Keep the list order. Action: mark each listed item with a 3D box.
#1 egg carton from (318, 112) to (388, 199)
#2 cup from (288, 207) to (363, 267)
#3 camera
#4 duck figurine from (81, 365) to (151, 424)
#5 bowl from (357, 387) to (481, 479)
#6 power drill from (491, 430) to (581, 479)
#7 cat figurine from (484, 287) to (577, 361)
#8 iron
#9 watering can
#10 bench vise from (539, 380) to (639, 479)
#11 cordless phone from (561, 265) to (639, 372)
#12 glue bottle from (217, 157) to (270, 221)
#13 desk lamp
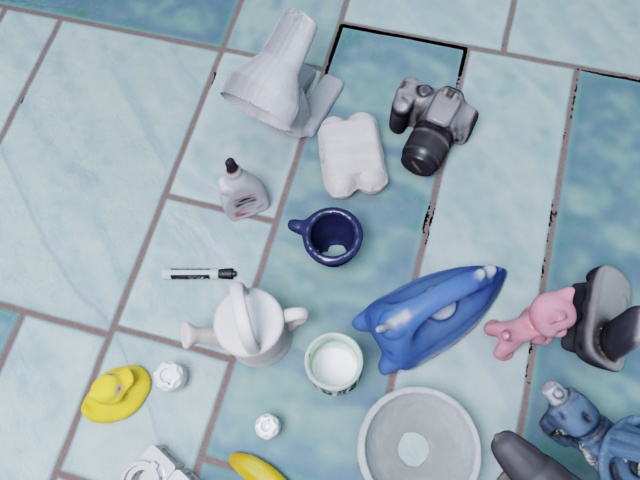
[{"bbox_3d":[0.052,-0.142,0.958,0.107,0.069,0.150,-9,70,0],"label":"egg carton"},{"bbox_3d":[0.008,0.003,0.896,0.117,0.095,0.092,16,72,9],"label":"cup"},{"bbox_3d":[0.174,-0.187,0.951,0.143,0.101,0.137,26,74,12],"label":"camera"},{"bbox_3d":[-0.308,0.224,0.840,0.104,0.086,0.077,-35,72,-9],"label":"duck figurine"},{"bbox_3d":[0.135,0.292,0.798,0.167,0.075,0.167,-1,71,3],"label":"bowl"},{"bbox_3d":[0.284,0.328,0.707,0.229,0.208,0.076,42,78,16],"label":"power drill"},{"bbox_3d":[0.312,0.119,0.827,0.128,0.118,0.067,-22,71,-5],"label":"cat figurine"},{"bbox_3d":[0.178,0.088,0.832,0.258,0.141,0.118,-29,71,-7],"label":"iron"},{"bbox_3d":[-0.105,0.122,0.808,0.173,0.194,0.101,-33,72,-8],"label":"watering can"},{"bbox_3d":[0.374,0.265,0.718,0.207,0.220,0.121,23,73,11],"label":"bench vise"},{"bbox_3d":[0.414,0.099,0.793,0.094,0.185,0.147,12,72,7],"label":"cordless phone"},{"bbox_3d":[-0.126,-0.084,0.892,0.078,0.173,0.037,-24,71,-5],"label":"glue bottle"},{"bbox_3d":[-0.056,-0.253,0.927,0.117,0.213,0.203,26,74,12],"label":"desk lamp"}]
